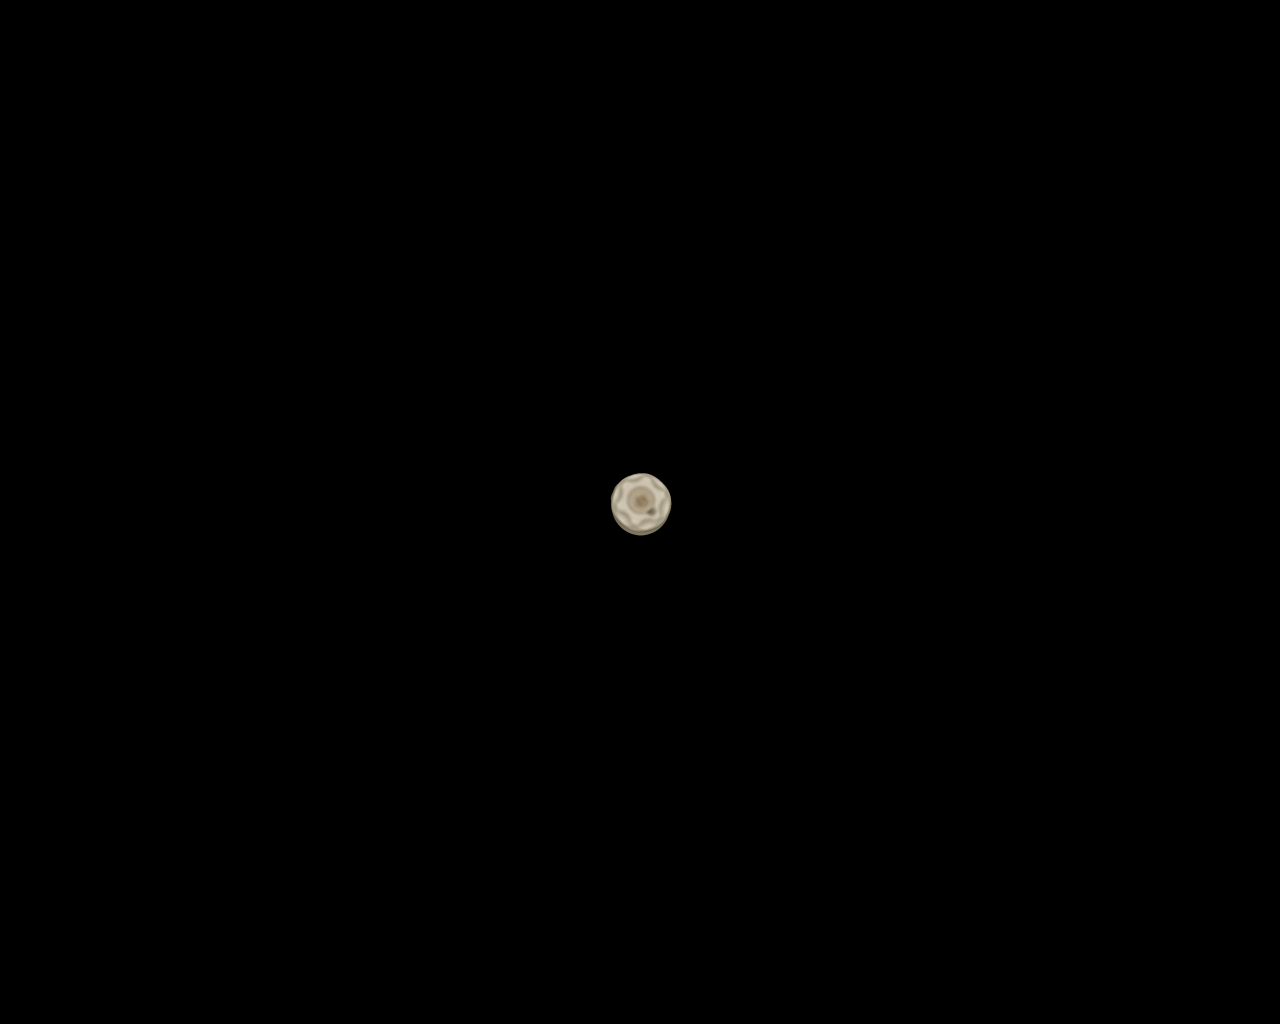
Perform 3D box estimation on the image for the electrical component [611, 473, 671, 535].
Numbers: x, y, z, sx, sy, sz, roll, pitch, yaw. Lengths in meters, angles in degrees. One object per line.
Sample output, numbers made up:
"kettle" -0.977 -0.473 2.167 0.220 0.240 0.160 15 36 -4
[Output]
"electrical component" 0.001 -0.003 0.650 0.035 0.035 0.061 0 -9 0
